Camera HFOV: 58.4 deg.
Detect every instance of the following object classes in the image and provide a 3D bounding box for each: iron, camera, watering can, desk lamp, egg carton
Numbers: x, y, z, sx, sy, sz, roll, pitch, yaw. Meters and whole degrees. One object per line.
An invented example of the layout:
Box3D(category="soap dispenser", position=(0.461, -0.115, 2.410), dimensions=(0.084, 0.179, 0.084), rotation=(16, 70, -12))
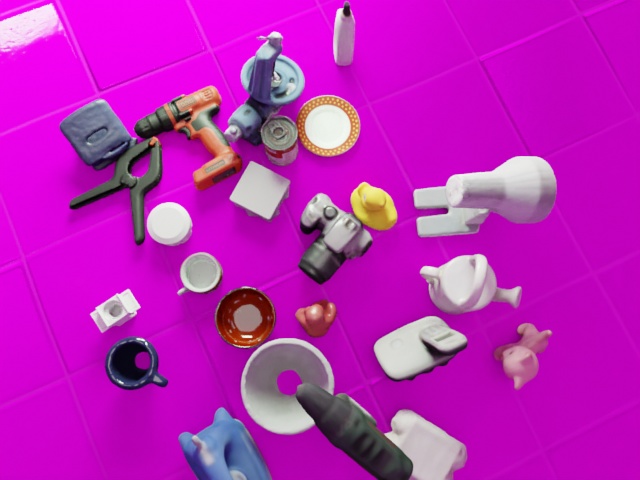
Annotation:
Box3D(category="iron", position=(-0.144, 0.426, 0.979), dimensions=(0.119, 0.141, 0.258), rotation=(-34, 82, -7))
Box3D(category="camera", position=(0.010, 0.004, 1.079), dimensions=(0.143, 0.101, 0.137), rotation=(39, 81, 5))
Box3D(category="watering can", position=(0.271, 0.078, 1.025), dimensions=(0.173, 0.194, 0.101), rotation=(-5, 80, -2))
Box3D(category="desk lamp", position=(0.292, -0.073, 1.043), dimensions=(0.203, 0.213, 0.118), rotation=(-6, 80, -2))
Box3D(category="egg carton", position=(0.183, 0.383, 1.031), dimensions=(0.150, 0.069, 0.107), rotation=(32, 81, 4))

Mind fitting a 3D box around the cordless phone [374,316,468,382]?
Box3D(category="cordless phone", position=(0.178, 0.193, 1.006), dimensions=(0.147, 0.185, 0.094), rotation=(-26, 81, -6))

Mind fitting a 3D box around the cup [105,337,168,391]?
Box3D(category="cup", position=(-0.316, 0.228, 1.033), dimensions=(0.117, 0.095, 0.092), rotation=(30, 81, 4))

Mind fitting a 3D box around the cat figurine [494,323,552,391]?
Box3D(category="cat figurine", position=(0.374, 0.210, 1.043), dimensions=(0.128, 0.118, 0.067), rotation=(-44, 83, -8))

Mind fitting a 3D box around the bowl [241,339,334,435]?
Box3D(category="bowl", position=(-0.058, 0.264, 1.044), dimensions=(0.167, 0.075, 0.167), rotation=(0, 80, -1))

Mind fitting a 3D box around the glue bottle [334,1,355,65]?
Box3D(category="glue bottle", position=(0.048, -0.413, 1.118), dimensions=(0.037, 0.173, 0.078), rotation=(-6, 80, -2))

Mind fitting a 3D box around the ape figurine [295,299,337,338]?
Box3D(category="ape figurine", position=(-0.008, 0.142, 1.058), dimensions=(0.078, 0.092, 0.076), rotation=(9, 80, 0))

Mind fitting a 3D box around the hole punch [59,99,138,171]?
Box3D(category="hole punch", position=(-0.427, -0.203, 1.110), dimensions=(0.109, 0.091, 0.101), rotation=(-35, 82, -7))

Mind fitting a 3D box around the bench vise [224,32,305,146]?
Box3D(category="bench vise", position=(-0.099, -0.274, 1.065), dimensions=(0.121, 0.220, 0.207), rotation=(16, 80, 2))

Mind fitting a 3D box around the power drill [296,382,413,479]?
Box3D(category="power drill", position=(0.050, 0.319, 0.969), dimensions=(0.229, 0.208, 0.076), rotation=(39, 81, 6))

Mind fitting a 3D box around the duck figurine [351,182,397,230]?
Box3D(category="duck figurine", position=(0.107, -0.069, 1.102), dimensions=(0.077, 0.086, 0.104), rotation=(-42, 83, -8))
